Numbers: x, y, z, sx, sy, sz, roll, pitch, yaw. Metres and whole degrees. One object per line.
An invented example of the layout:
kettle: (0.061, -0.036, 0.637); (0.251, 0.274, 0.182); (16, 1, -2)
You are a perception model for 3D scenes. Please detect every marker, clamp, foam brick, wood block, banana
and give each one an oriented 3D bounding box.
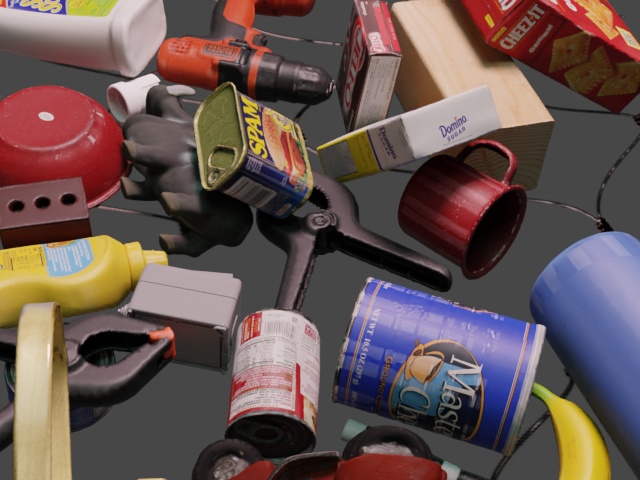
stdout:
marker: (0.074, 0.167, 0.806); (0.121, 0.020, 0.020); (22, 49, 15)
clamp: (-0.197, 0.089, 0.795); (0.171, 0.039, 0.120); (-18, 57, -24)
clamp: (-0.006, 0.001, 0.943); (0.164, 0.036, 0.210); (-22, 50, -22)
foam brick: (-0.239, -0.015, 0.928); (0.078, 0.051, 0.053); (-9, 49, -14)
wood block: (0.140, -0.144, 1.058); (0.090, 0.091, 0.206); (-10, 49, -14)
banana: (0.176, 0.191, 0.785); (0.070, 0.037, 0.197); (0, 42, 22)

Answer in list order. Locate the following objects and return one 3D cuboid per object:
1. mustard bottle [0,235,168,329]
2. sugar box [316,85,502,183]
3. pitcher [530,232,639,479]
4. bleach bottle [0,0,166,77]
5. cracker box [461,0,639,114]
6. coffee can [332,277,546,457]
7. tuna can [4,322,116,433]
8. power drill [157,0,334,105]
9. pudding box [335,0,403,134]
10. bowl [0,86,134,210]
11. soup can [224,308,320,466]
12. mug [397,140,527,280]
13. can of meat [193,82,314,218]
mustard bottle: (-0.220, 0.033, 0.873); (0.191, 0.058, 0.096); (-10, 20, -15)
sugar box: (0.075, -0.090, 0.956); (0.093, 0.176, 0.048); (-22, 97, -22)
pitcher: (0.272, 0.110, 0.817); (0.145, 0.149, 0.243); (-24, 49, -7)
bleach bottle: (-0.291, -0.223, 1.098); (0.251, 0.068, 0.102); (7, 39, 15)
cracker box: (0.231, -0.236, 1.097); (0.213, 0.072, 0.164); (19, 36, -38)
coffee can: (0.091, 0.096, 0.818); (0.140, 0.103, 0.102); (16, 47, 10)
tuna can: (-0.201, 0.106, 0.829); (0.086, 0.034, 0.086); (3, 47, -3)
power drill: (-0.061, -0.218, 1.132); (0.184, 0.057, 0.187); (12, 47, 7)
pudding box: (0.047, -0.166, 1.054); (0.039, 0.114, 0.090); (0, 47, -10)
bowl: (-0.256, -0.095, 1.000); (0.162, 0.055, 0.162); (3, 47, -3)
soup can: (-0.035, 0.111, 0.816); (0.068, 0.068, 0.102); (4, 46, -2)
mug: (0.129, -0.035, 0.943); (0.082, 0.117, 0.093); (33, 11, 30)
can of meat: (-0.057, -0.075, 0.929); (0.083, 0.058, 0.102); (25, 38, -38)
